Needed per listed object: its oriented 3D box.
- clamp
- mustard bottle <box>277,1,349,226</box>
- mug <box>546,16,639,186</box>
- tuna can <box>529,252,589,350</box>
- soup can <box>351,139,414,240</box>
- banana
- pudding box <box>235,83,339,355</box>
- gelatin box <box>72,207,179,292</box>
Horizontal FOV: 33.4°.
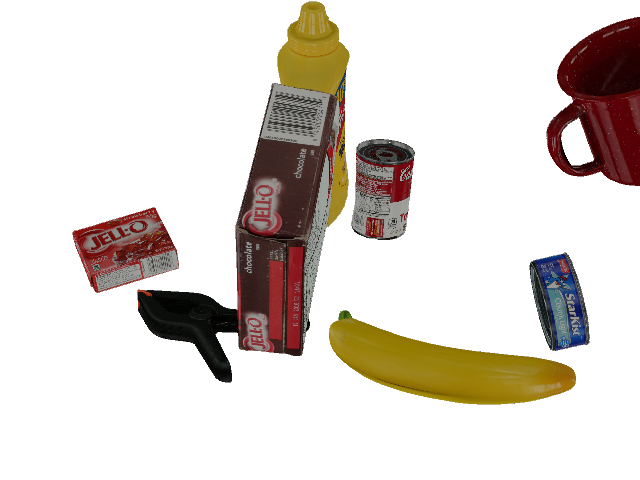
[{"bbox_3d":[-0.139,0.102,1.254,0.210,0.036,0.164,14,25,23],"label":"clamp"},{"bbox_3d":[-0.005,-0.109,0.888,0.058,0.192,0.096,6,42,8],"label":"mustard bottle"},{"bbox_3d":[0.205,-0.084,0.715,0.117,0.081,0.093,-33,34,-5],"label":"mug"},{"bbox_3d":[0.216,0.056,0.968,0.034,0.086,0.086,-13,-1,5],"label":"tuna can"},{"bbox_3d":[0.072,-0.059,1.258,0.068,0.102,0.068,3,27,-2],"label":"soup can"},{"bbox_3d":[0.078,0.083,0.759,0.198,0.037,0.069,14,36,33],"label":"banana"},{"bbox_3d":[-0.017,-0.011,0.552,0.039,0.113,0.090,9,-44,4],"label":"pudding box"},{"bbox_3d":[-0.195,0.008,1.064,0.089,0.030,0.073,-17,42,-16],"label":"gelatin box"}]
